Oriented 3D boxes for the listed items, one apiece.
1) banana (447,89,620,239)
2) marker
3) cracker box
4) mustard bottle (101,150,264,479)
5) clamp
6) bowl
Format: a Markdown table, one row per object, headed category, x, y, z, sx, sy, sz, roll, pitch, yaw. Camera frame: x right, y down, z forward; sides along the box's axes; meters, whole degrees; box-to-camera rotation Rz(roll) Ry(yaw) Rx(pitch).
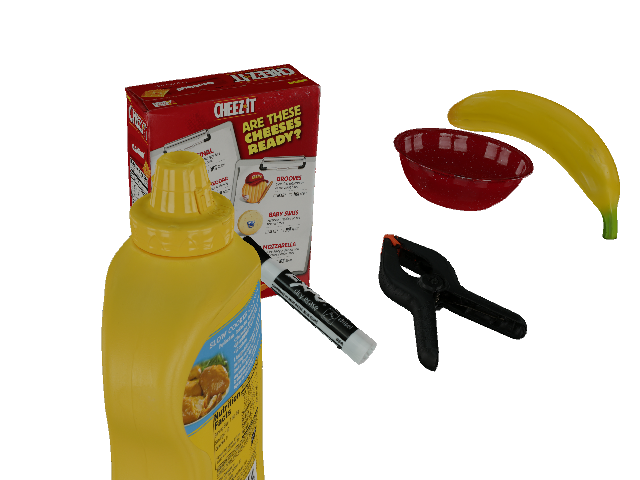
| category | x | y | z | sx | sy | sz | roll | pitch | yaw |
| --- | --- | --- | --- | --- | --- | --- | --- | --- | --- |
| banana | 0.175 | -0.081 | 0.860 | 0.037 | 0.070 | 0.198 | 5 | 30 | -42 |
| marker | -0.014 | 0.037 | 0.712 | 0.121 | 0.020 | 0.020 | 39 | 13 | 16 |
| cracker box | -0.090 | -0.044 | 0.980 | 0.164 | 0.214 | 0.072 | -13 | 33 | -26 |
| mustard bottle | -0.056 | 0.054 | 0.450 | 0.058 | 0.192 | 0.096 | 11 | 28 | 18 |
| clamp | 0.120 | 0.054 | 1.049 | 0.120 | 0.039 | 0.171 | -5 | 44 | -25 |
| bowl | 0.159 | -0.077 | 1.227 | 0.162 | 0.055 | 0.162 | 8 | 25 | -4 |
